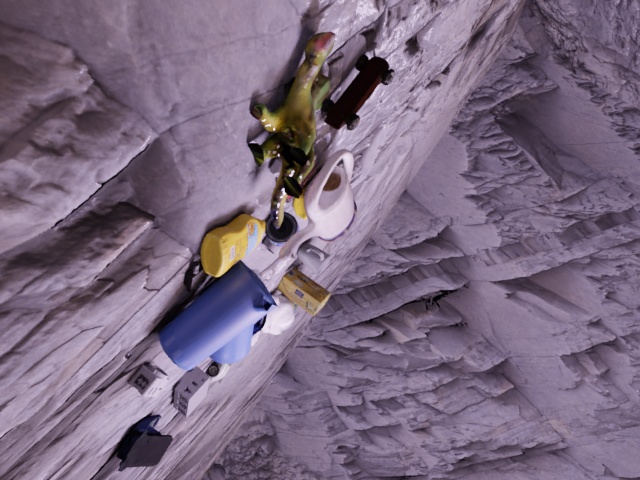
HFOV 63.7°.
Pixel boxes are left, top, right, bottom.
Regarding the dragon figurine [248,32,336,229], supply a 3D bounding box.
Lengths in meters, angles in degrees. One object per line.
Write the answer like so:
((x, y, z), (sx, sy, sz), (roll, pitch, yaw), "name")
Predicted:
((-0.030, -0.214, 0.985), (0.122, 0.248, 0.401), (26, -32, 8), "dragon figurine")

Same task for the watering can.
((0.004, -0.065, 1.294), (0.104, 0.353, 0.220), (19, -22, 23), "watering can")

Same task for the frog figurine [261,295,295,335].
((-0.165, 0.259, 1.791), (0.122, 0.138, 0.159), (-2, -7, 24), "frog figurine")
